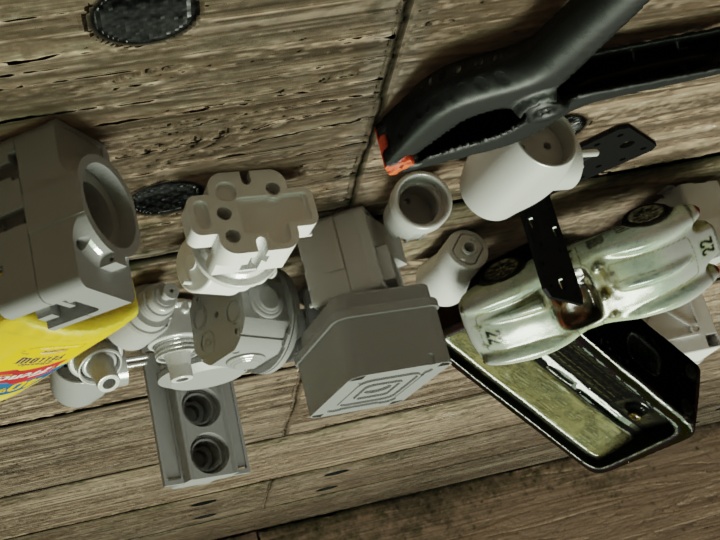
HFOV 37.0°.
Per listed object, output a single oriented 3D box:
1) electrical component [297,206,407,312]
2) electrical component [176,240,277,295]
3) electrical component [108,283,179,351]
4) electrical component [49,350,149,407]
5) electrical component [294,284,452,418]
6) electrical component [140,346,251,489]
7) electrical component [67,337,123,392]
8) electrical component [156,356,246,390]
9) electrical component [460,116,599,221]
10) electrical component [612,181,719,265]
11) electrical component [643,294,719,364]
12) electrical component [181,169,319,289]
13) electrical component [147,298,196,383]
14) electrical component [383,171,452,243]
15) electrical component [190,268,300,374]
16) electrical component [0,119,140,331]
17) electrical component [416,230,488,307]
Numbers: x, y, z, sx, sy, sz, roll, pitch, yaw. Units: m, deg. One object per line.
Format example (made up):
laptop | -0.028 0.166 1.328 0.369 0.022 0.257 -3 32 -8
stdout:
electrical component | 0.000 0.000 0.773 0.061 0.061 0.096 -18 162 12
electrical component | -0.088 -0.003 0.731 0.040 0.040 0.078 -28 159 36
electrical component | -0.155 0.029 0.778 0.040 0.040 0.078 1 157 -40
electrical component | -0.213 0.079 0.880 0.079 0.043 0.077 -8 162 -19
electrical component | 0.006 0.057 0.750 0.078 0.057 0.113 -7 161 -22
electrical component | -0.150 0.127 0.946 0.079 0.121 0.063 -3 162 -31
electrical component | -0.198 0.065 0.806 0.048 0.062 0.048 -20 135 -21
electrical component | -0.131 0.066 0.892 0.080 0.051 0.080 -13 162 -4
electrical component | 0.115 -0.068 0.684 0.079 0.043 0.077 -6 160 -24
electrical component | 0.258 -0.023 0.901 0.079 0.063 0.121 -7 161 -23
electrical component | 0.278 0.044 1.048 0.109 0.108 0.056 -10 159 -15
electrical component | -0.071 -0.023 0.655 0.078 0.058 0.057 -7 158 -23
electrical component | -0.143 0.055 0.830 0.048 0.062 0.048 -13 162 -4
electrical component | 0.037 -0.040 0.718 0.040 0.040 0.046 -10 168 -13
electrical component | -0.084 0.035 0.788 0.051 0.080 0.080 9 152 -40
electrical component | -0.149 -0.023 0.539 0.056 0.089 0.050 -19 162 15
electrical component | 0.076 -0.004 0.858 0.044 0.044 0.065 -7 156 -21
